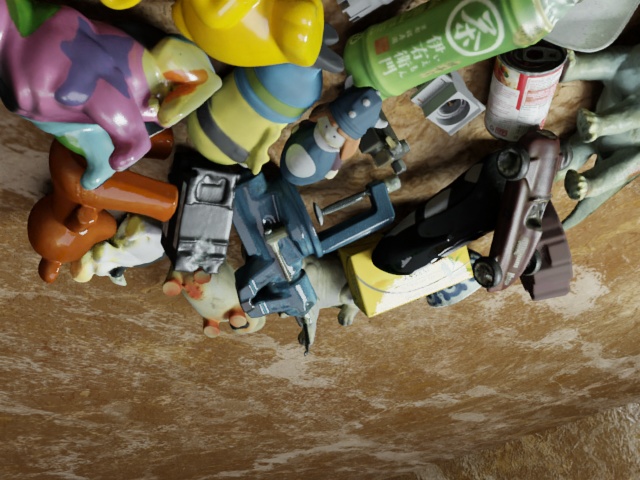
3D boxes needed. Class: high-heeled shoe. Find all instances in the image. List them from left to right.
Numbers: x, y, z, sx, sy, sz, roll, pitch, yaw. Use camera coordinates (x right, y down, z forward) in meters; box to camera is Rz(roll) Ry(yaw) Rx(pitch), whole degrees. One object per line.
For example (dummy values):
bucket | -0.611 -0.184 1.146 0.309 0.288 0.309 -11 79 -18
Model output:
high-heeled shoe | 0.176 -0.037 0.708 0.249 0.086 0.145 -36 -173 -29

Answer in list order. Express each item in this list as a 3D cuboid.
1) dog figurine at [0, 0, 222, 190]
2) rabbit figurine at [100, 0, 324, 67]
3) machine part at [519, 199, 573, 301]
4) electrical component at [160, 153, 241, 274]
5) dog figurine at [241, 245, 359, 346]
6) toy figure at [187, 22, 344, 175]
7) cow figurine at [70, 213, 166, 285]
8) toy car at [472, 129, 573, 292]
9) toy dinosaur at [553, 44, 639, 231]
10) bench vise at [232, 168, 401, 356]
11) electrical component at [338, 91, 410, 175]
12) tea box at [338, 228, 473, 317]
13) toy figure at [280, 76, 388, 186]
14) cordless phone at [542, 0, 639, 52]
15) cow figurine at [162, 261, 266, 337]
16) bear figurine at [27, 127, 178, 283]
dog figurine | -0.209 -0.161 0.434 0.109 0.191 0.219 -4 131 50
rabbit figurine | -0.080 -0.215 0.383 0.163 0.122 0.173 7 169 12
machine part | 0.296 -0.002 0.754 0.056 0.179 0.179 -17 145 10
electrical component | -0.139 -0.036 0.603 0.058 0.134 0.114 9 104 -26
dog figurine | -0.014 0.037 0.795 0.172 0.121 0.190 -37 132 -22
toy figure | -0.059 -0.142 0.526 0.089 0.082 0.180 33 136 -23
cow figurine | -0.247 0.008 0.701 0.167 0.068 0.098 -30 147 27
toy car | 0.234 -0.026 0.618 0.089 0.053 0.201 -12 119 -33
toy dinosaur | 0.372 -0.140 0.632 0.192 0.131 0.404 -16 152 6
bench vise | -0.003 -0.004 0.666 0.241 0.129 0.223 -24 101 -5
electrical component | 0.061 -0.122 0.580 0.045 0.102 0.078 -32 166 31
tea box | 0.123 0.032 0.772 0.170 0.068 0.098 -21 105 -9
toy figure | 0.009 -0.101 0.542 0.064 0.058 0.154 25 152 -19
cordless phone | 0.248 -0.201 0.439 0.089 0.184 0.146 -10 146 -10
cow figurine | -0.145 0.074 0.793 0.085 0.127 0.194 -22 130 14
bear figurine | -0.245 -0.036 0.590 0.132 0.120 0.195 5 144 -29
